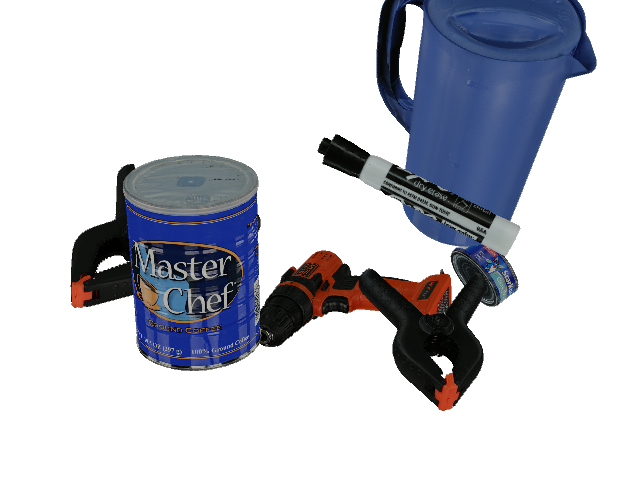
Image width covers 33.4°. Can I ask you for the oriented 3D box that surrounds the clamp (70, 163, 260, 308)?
[{"bbox_3d":[-0.180,-0.005,1.032,0.165,0.036,0.209,25,39,23],"label":"clamp"}]

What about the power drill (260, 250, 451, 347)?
[{"bbox_3d":[0.037,0.071,1.155,0.188,0.057,0.184,9,29,21],"label":"power drill"}]

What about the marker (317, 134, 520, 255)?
[{"bbox_3d":[0.054,-0.027,0.598,0.121,0.020,0.020,27,3,7],"label":"marker"}]

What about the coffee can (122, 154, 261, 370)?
[{"bbox_3d":[-0.099,0.016,0.840,0.103,0.140,0.103,0,26,0],"label":"coffee can"}]

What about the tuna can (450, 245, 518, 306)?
[{"bbox_3d":[0.196,0.037,1.284,0.033,0.086,0.086,-36,10,-15],"label":"tuna can"}]

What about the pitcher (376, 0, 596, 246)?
[{"bbox_3d":[0.131,-0.115,0.949,0.145,0.149,0.243,-8,-40,-14],"label":"pitcher"}]

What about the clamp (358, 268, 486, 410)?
[{"bbox_3d":[0.110,0.080,0.954,0.120,0.039,0.171,-8,41,-9],"label":"clamp"}]
